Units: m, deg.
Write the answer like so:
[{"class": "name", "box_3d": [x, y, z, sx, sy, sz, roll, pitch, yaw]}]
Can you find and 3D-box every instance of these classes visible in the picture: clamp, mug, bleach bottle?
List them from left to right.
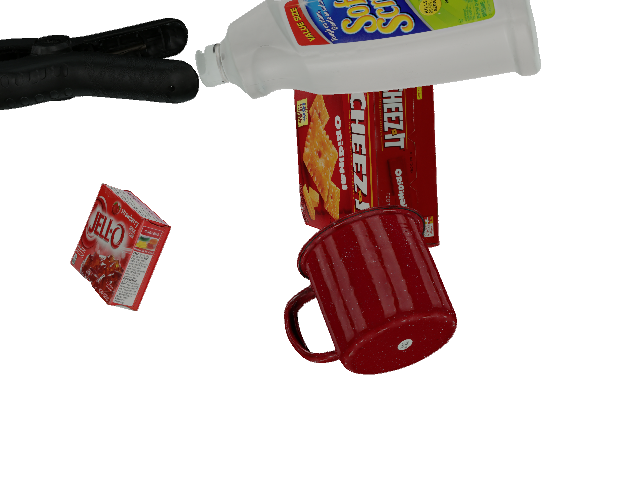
[{"class": "clamp", "box_3d": [-0.157, -0.110, 0.663, 0.171, 0.039, 0.120, -1, 21, -1]}, {"class": "bleach bottle", "box_3d": [0.030, -0.149, 0.794, 0.251, 0.102, 0.068, -11, -31, 12]}, {"class": "mug", "box_3d": [0.029, 0.041, 0.711, 0.117, 0.081, 0.093, -26, -29, 11]}]

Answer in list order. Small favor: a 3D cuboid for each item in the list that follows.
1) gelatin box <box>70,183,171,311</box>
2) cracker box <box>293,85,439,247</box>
[{"class": "gelatin box", "box_3d": [-0.160, 0.004, 0.842, 0.030, 0.073, 0.089, 17, 12, -38]}, {"class": "cracker box", "box_3d": [0.040, -0.085, 1.069, 0.072, 0.164, 0.214, -7, 10, -19]}]
